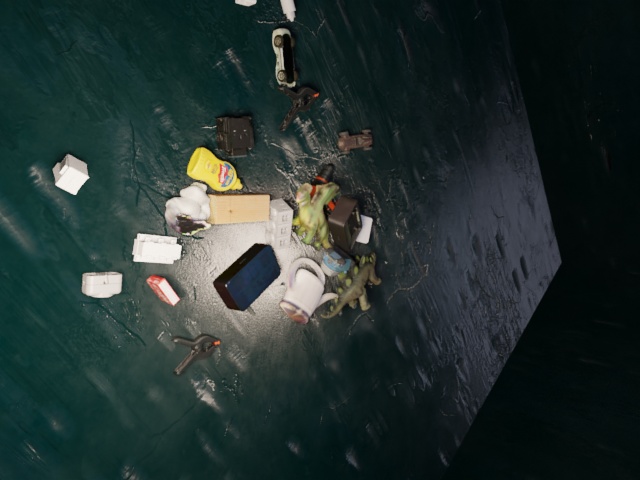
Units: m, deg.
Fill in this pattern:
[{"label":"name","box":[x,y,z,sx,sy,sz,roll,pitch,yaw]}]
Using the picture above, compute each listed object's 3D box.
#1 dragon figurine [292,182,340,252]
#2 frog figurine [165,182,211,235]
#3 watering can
[{"label":"dragon figurine","box":[0.006,-0.095,1.884,0.123,0.242,0.406,35,5,30]},{"label":"frog figurine","box":[-0.399,-0.101,1.564,0.137,0.163,0.120,8,-40,-26]},{"label":"watering can","box":[-0.036,0.213,1.934,0.104,0.228,0.341,9,-28,37]}]
